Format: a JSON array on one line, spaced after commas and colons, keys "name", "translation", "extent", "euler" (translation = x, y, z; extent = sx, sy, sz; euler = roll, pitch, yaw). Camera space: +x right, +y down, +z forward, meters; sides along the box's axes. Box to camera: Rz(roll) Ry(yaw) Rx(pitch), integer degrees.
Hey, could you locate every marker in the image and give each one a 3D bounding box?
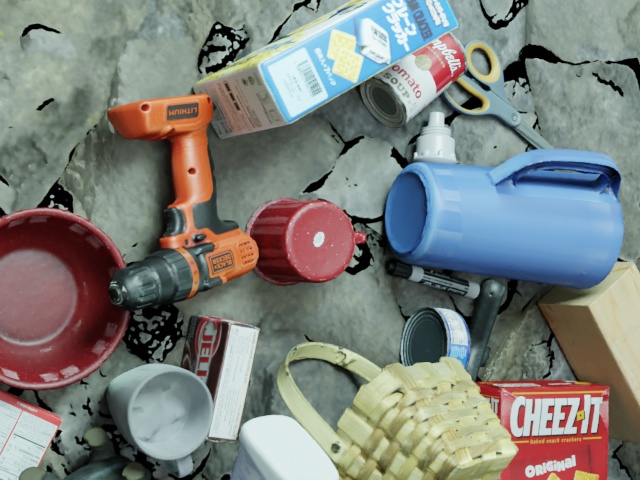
[{"name": "marker", "translation": [0.125, 0.043, 1.184], "extent": [0.121, 0.020, 0.020], "euler": [16, 83, -27]}]

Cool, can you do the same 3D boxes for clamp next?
[{"name": "clamp", "translation": [0.172, 0.118, 1.183], "extent": [0.039, 0.120, 0.171], "euler": [22, 101, 16]}]

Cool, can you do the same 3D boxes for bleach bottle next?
[{"name": "bleach bottle", "translation": [-0.066, 0.295, 1.014], "extent": [0.067, 0.103, 0.251], "euler": [-2, 123, -41]}]

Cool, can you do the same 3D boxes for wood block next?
[{"name": "wood block", "translation": [0.359, 0.135, 1.271], "extent": [0.090, 0.091, 0.206], "euler": [-37, 106, -24]}]

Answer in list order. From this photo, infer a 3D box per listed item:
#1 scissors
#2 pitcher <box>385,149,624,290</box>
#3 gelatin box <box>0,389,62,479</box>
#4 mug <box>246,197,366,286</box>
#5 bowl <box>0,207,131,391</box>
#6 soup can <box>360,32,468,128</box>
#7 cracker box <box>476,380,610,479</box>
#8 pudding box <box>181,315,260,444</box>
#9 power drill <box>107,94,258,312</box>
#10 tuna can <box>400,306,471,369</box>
[{"name": "scissors", "translation": [0.222, -0.162, 1.237], "extent": [0.201, 0.016, 0.096], "euler": [19, 82, -27]}, {"name": "pitcher", "translation": [0.202, -0.027, 1.160], "extent": [0.242, 0.145, 0.149], "euler": [5, 90, -25]}, {"name": "gelatin box", "translation": [-0.286, 0.185, 0.958], "extent": [0.073, 0.030, 0.089], "euler": [32, 75, -26]}, {"name": "mug", "translation": [-0.007, 0.001, 1.077], "extent": [0.117, 0.082, 0.093], "euler": [-1, 90, -28]}, {"name": "bowl", "translation": [-0.254, 0.052, 0.959], "extent": [0.161, 0.055, 0.162], "euler": [0, 90, -29]}, {"name": "soup can", "translation": [0.100, -0.175, 1.142], "extent": [0.102, 0.069, 0.068], "euler": [-42, 109, -21]}, {"name": "cracker box", "translation": [0.251, 0.271, 1.223], "extent": [0.163, 0.072, 0.214], "euler": [3, 88, -29]}, {"name": "pudding box", "translation": [-0.102, 0.131, 1.022], "extent": [0.039, 0.090, 0.113], "euler": [12, 85, -29]}, {"name": "power drill", "translation": [-0.140, -0.037, 0.991], "extent": [0.184, 0.057, 0.187], "euler": [-20, 101, -54]}, {"name": "tuna can", "translation": [0.124, 0.115, 1.146], "extent": [0.033, 0.086, 0.086], "euler": [9, 86, -29]}]
